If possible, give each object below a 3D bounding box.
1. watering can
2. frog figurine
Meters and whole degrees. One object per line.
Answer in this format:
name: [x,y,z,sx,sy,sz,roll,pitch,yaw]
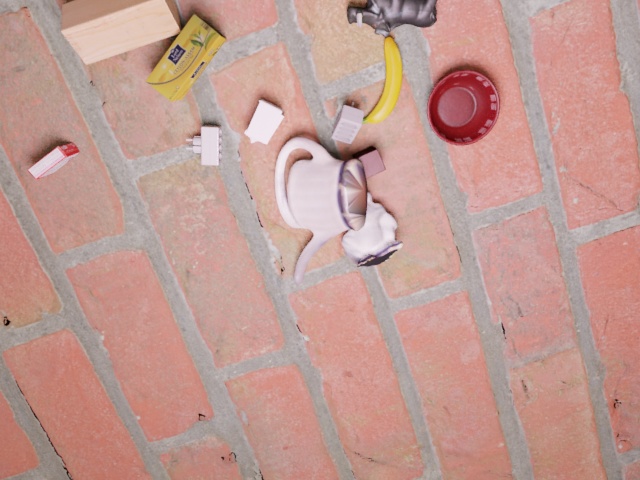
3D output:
watering can: [0.003,-0.057,1.142,0.224,0.105,0.343,3,108,32]
frog figurine: [0.108,-0.023,1.191,0.136,0.122,0.162,-30,69,14]
